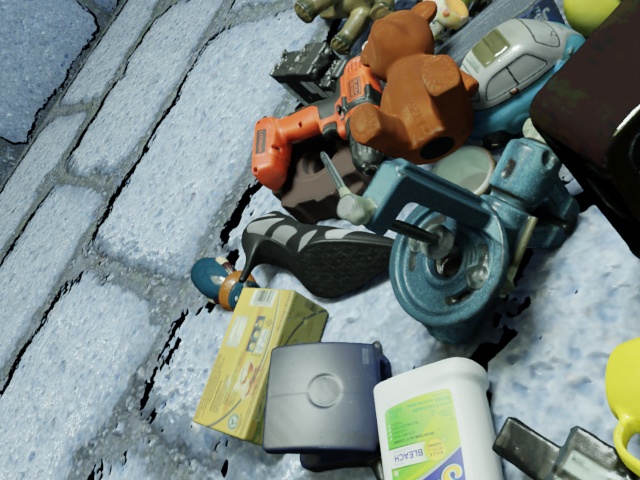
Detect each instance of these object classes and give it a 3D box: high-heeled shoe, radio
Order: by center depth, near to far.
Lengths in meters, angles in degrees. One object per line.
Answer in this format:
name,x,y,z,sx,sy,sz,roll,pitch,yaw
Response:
radio,0.247,-0.057,0.349,0.131,0.229,0.073,-46,36,14
high-heeled shoe,-0.001,-0.002,0.685,0.249,0.086,0.145,-8,34,26

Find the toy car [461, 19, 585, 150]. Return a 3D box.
toy car,0.206,-0.179,0.576,0.162,0.102,0.109,-31,43,22

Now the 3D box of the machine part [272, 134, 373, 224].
machine part,0.010,-0.107,0.747,0.179,0.056,0.179,-23,49,30

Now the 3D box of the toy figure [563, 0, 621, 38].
toy figure,0.336,-0.283,0.544,0.180,0.082,0.089,-28,43,23

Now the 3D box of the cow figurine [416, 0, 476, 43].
cow figurine,0.159,-0.308,0.716,0.098,0.068,0.167,-52,13,46

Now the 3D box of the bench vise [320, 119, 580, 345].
bench vise,0.119,-0.018,0.450,0.223,0.240,0.129,-57,41,19

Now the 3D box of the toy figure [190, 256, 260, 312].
toy figure,-0.125,0.064,0.748,0.058,0.064,0.155,-28,33,-33

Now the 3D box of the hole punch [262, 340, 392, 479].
hole punch,0.008,0.160,0.530,0.116,0.092,0.142,-21,46,27

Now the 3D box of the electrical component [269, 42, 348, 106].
electrical component,0.008,-0.232,0.793,0.134,0.114,0.058,21,81,49

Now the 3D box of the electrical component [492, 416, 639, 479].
electrical component,0.184,0.174,0.378,0.119,0.047,0.075,20,76,50

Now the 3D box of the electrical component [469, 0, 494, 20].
electrical component,0.235,-0.311,0.693,0.102,0.045,0.078,-66,13,-19

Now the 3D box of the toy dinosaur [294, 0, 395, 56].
toy dinosaur,0.066,-0.382,0.810,0.198,0.105,0.472,-49,25,-10

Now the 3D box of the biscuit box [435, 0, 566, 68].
biscuit box,0.188,-0.218,0.651,0.203,0.059,0.063,-37,38,18

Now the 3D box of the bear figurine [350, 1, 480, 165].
bear figurine,0.089,-0.181,0.566,0.120,0.132,0.196,-26,64,27

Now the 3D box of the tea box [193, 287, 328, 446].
tea box,-0.067,0.145,0.625,0.098,0.068,0.169,-1,63,44
